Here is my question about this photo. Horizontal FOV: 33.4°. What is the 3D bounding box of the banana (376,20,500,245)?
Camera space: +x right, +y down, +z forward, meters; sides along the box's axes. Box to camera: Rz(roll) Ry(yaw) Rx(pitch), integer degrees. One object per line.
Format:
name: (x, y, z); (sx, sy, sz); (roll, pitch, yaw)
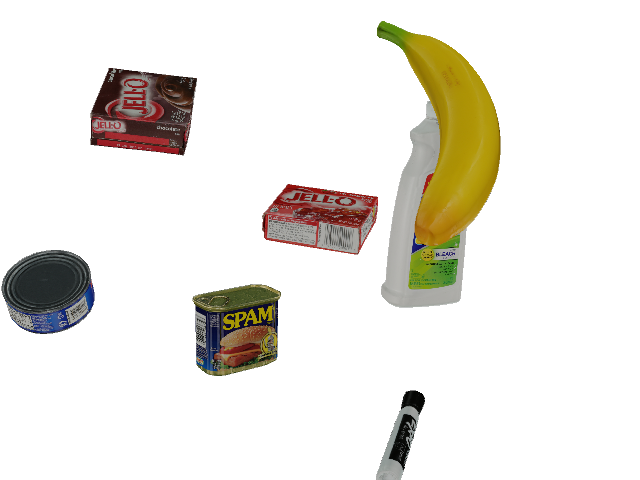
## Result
banana: (0.080, -0.069, 0.673); (0.069, 0.198, 0.037); (-3, -43, -5)

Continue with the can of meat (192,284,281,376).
can of meat: (-0.097, 0.104, 1.238); (0.101, 0.084, 0.058); (-9, 18, -36)

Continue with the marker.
marker: (0.066, 0.158, 0.863); (0.020, 0.020, 0.121); (0, 24, 16)

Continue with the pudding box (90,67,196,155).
pudding box: (-0.170, -0.126, 1.032); (0.090, 0.039, 0.113); (7, 29, -5)

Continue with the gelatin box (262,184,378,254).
gelatin box: (0.001, -0.021, 0.955); (0.089, 0.030, 0.073); (9, 25, 13)

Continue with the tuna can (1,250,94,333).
tuna can: (-0.265, 0.051, 1.046); (0.086, 0.034, 0.086); (-1, 43, 1)

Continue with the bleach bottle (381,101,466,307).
bleach bottle: (0.132, -0.046, 1.320); (0.102, 0.251, 0.068); (-4, 17, -17)
